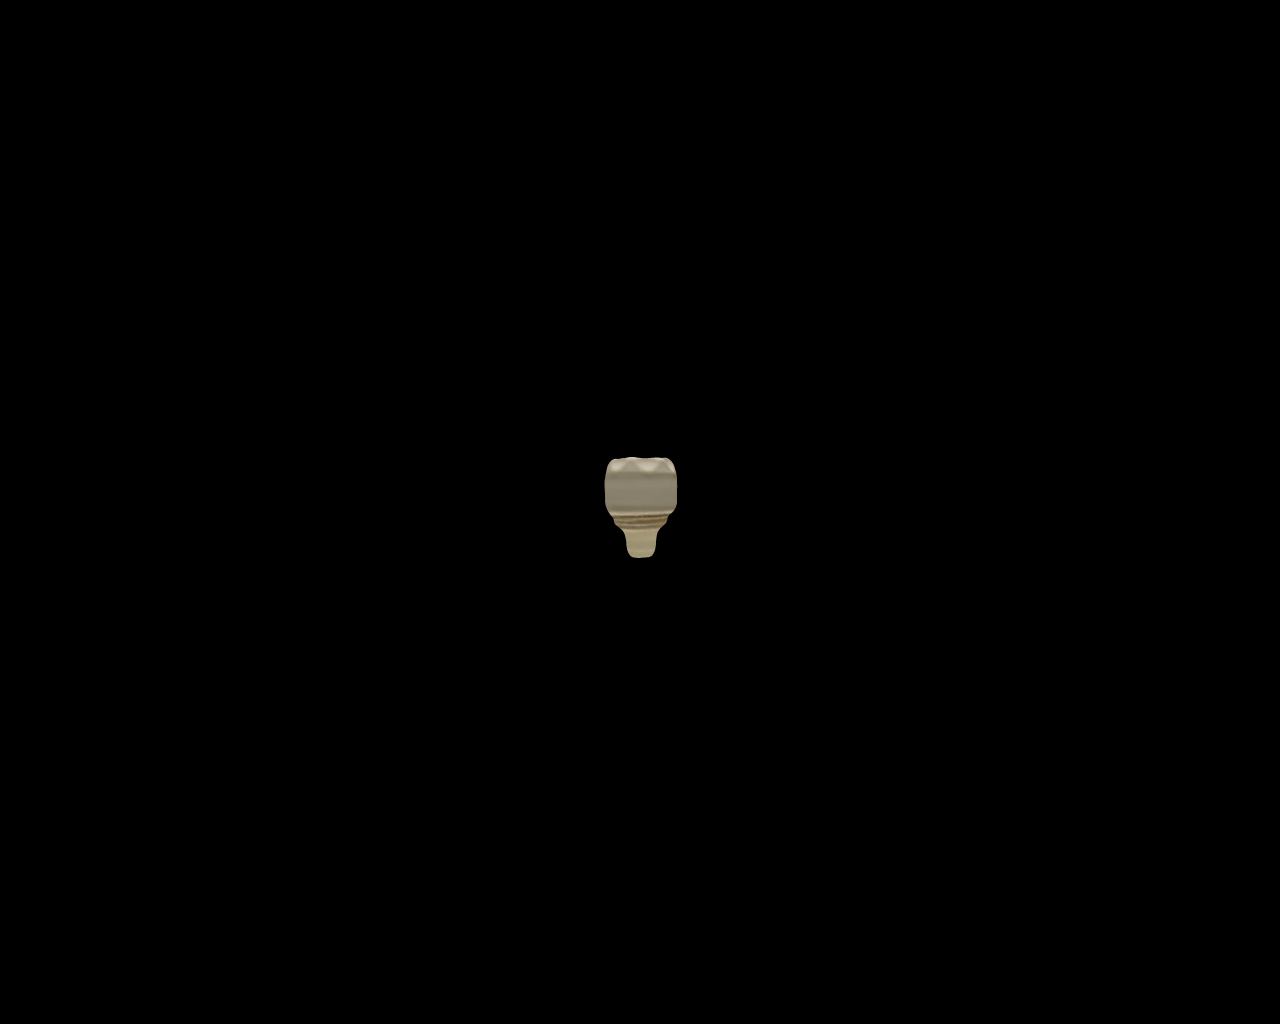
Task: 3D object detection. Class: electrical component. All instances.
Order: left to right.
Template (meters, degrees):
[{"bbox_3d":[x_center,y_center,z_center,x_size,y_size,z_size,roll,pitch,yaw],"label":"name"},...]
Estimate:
[{"bbox_3d":[0.001,-0.003,0.650,0.043,0.062,0.043,0,2,0],"label":"electrical component"}]
